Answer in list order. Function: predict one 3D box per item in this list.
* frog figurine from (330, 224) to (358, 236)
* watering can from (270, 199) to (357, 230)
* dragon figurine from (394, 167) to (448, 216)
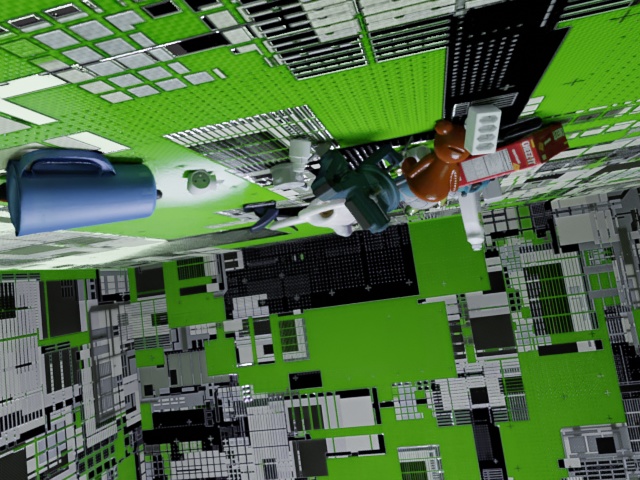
[{"bbox_3d":[0.063,-0.077,2.041,0.159,0.125,0.134,-1,144,22],"label":"frog figurine"},{"bbox_3d":[0.005,-0.089,1.774,0.345,0.105,0.225,-16,171,41],"label":"watering can"},{"bbox_3d":[0.301,-0.169,1.441,0.410,0.124,0.240,-17,166,4],"label":"dragon figurine"}]
